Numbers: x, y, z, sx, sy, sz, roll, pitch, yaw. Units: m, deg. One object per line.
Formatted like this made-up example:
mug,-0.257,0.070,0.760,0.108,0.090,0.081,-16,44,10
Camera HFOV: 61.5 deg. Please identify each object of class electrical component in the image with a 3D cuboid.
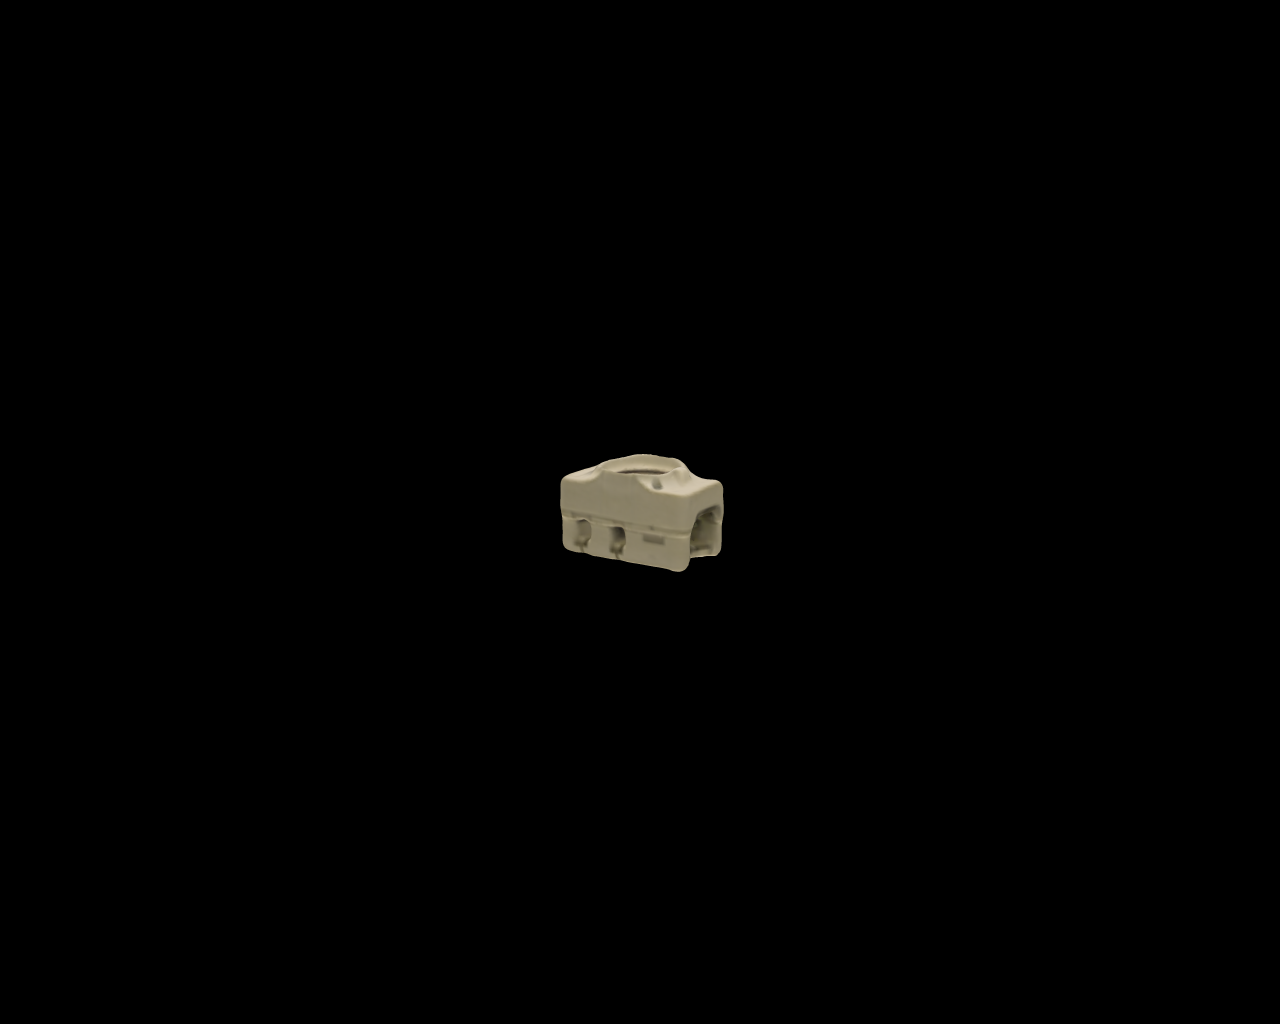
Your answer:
electrical component,0.001,-0.003,0.650,0.089,0.055,0.050,10,18,33
